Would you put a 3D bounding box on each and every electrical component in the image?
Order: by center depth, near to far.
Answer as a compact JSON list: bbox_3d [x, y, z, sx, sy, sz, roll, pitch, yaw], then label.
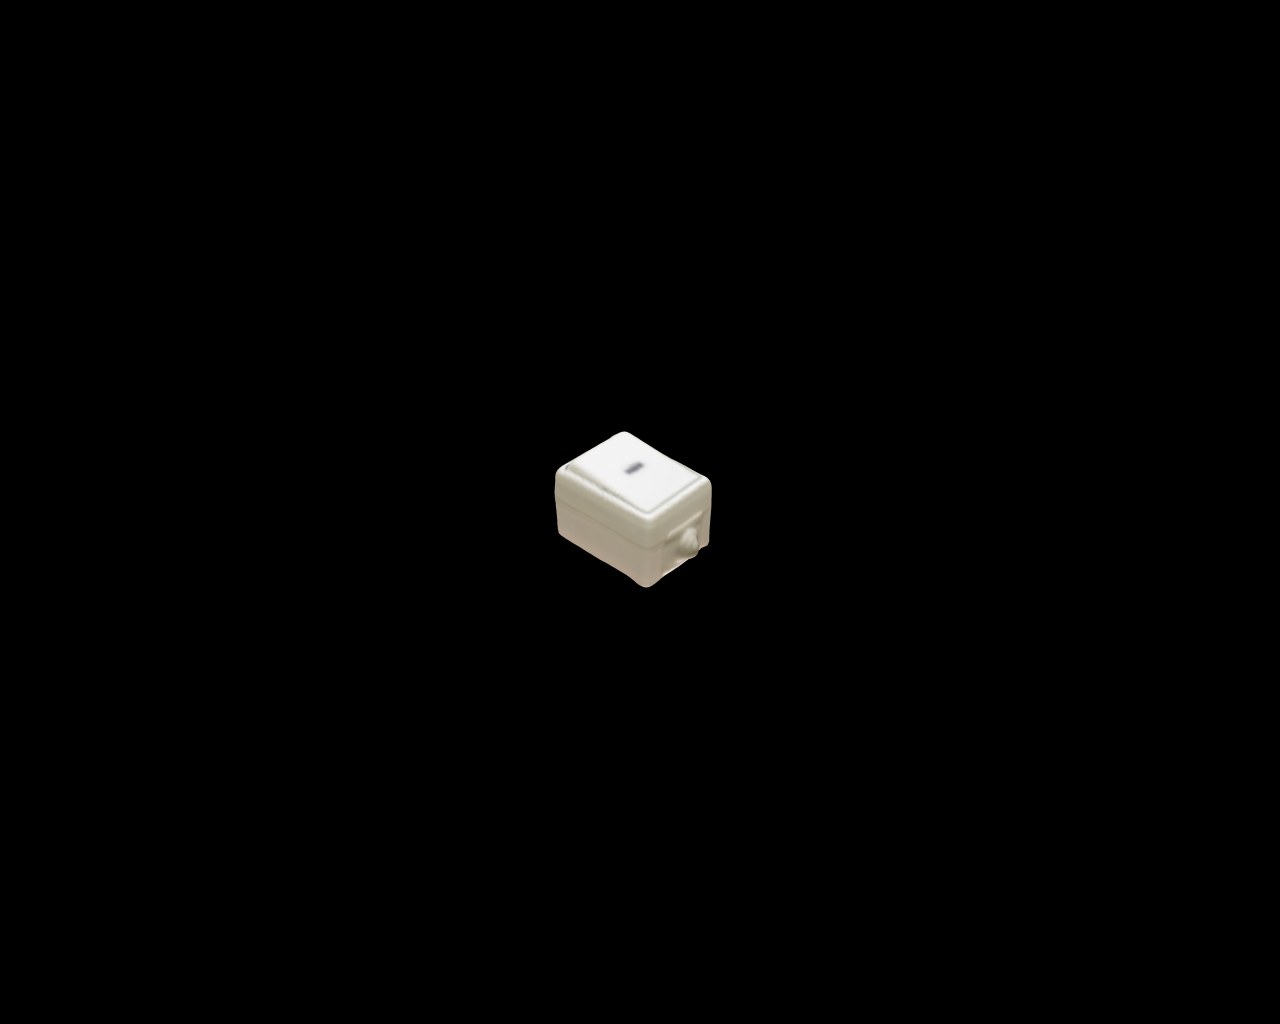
[{"bbox_3d":[0.001,-0.003,0.650,0.096,0.061,0.062,30,46,33],"label":"electrical component"}]
